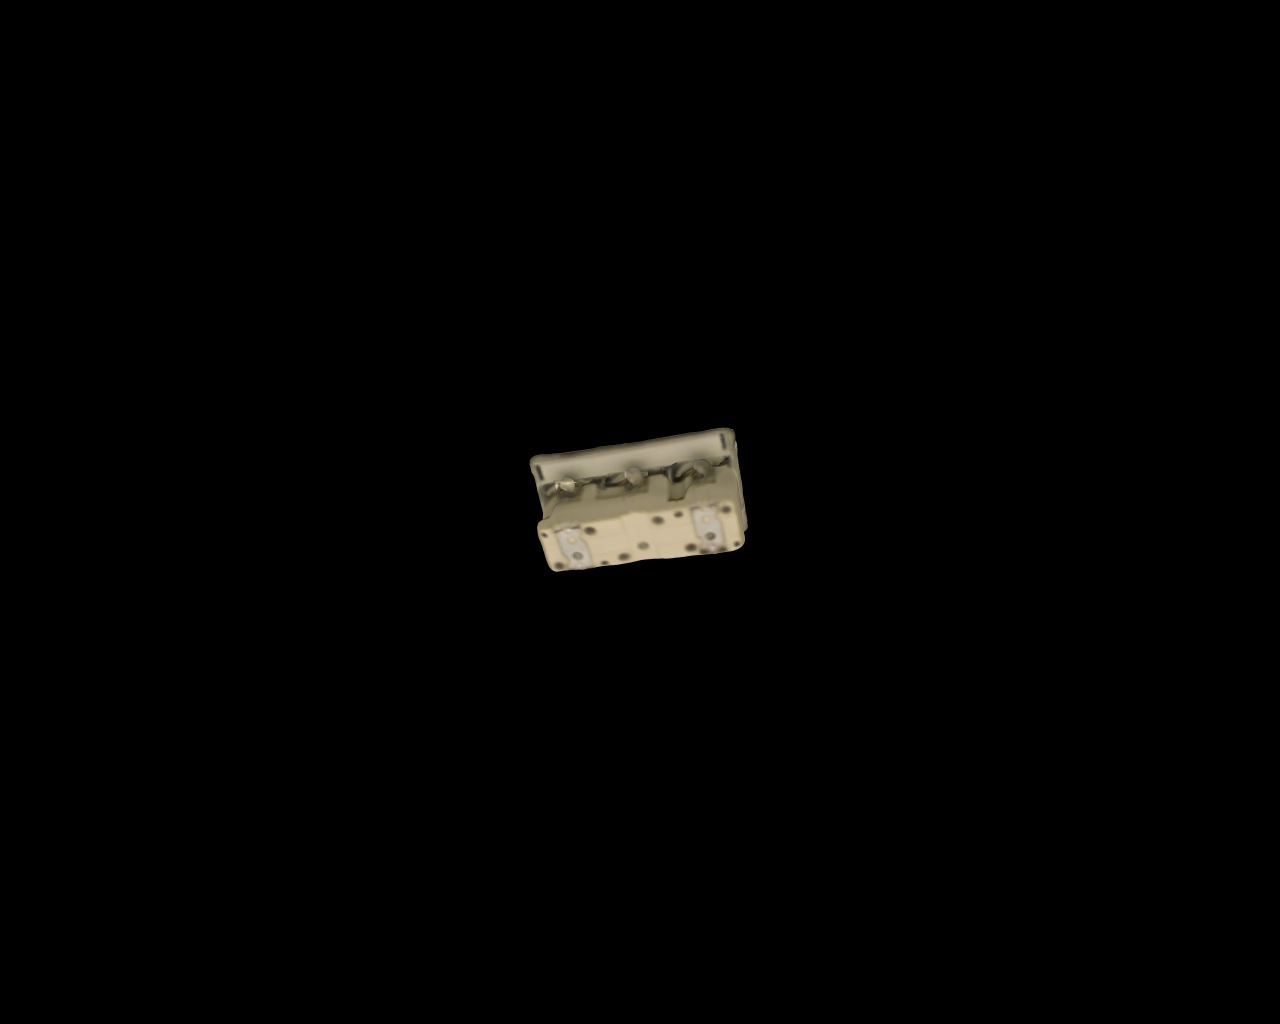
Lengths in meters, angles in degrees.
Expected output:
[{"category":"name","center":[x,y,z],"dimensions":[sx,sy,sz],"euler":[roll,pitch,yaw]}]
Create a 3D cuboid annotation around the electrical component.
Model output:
[{"category":"electrical component","center":[0.001,-0.003,0.650],"dimensions":[0.121,0.078,0.063],"euler":[-7,40,6]}]
